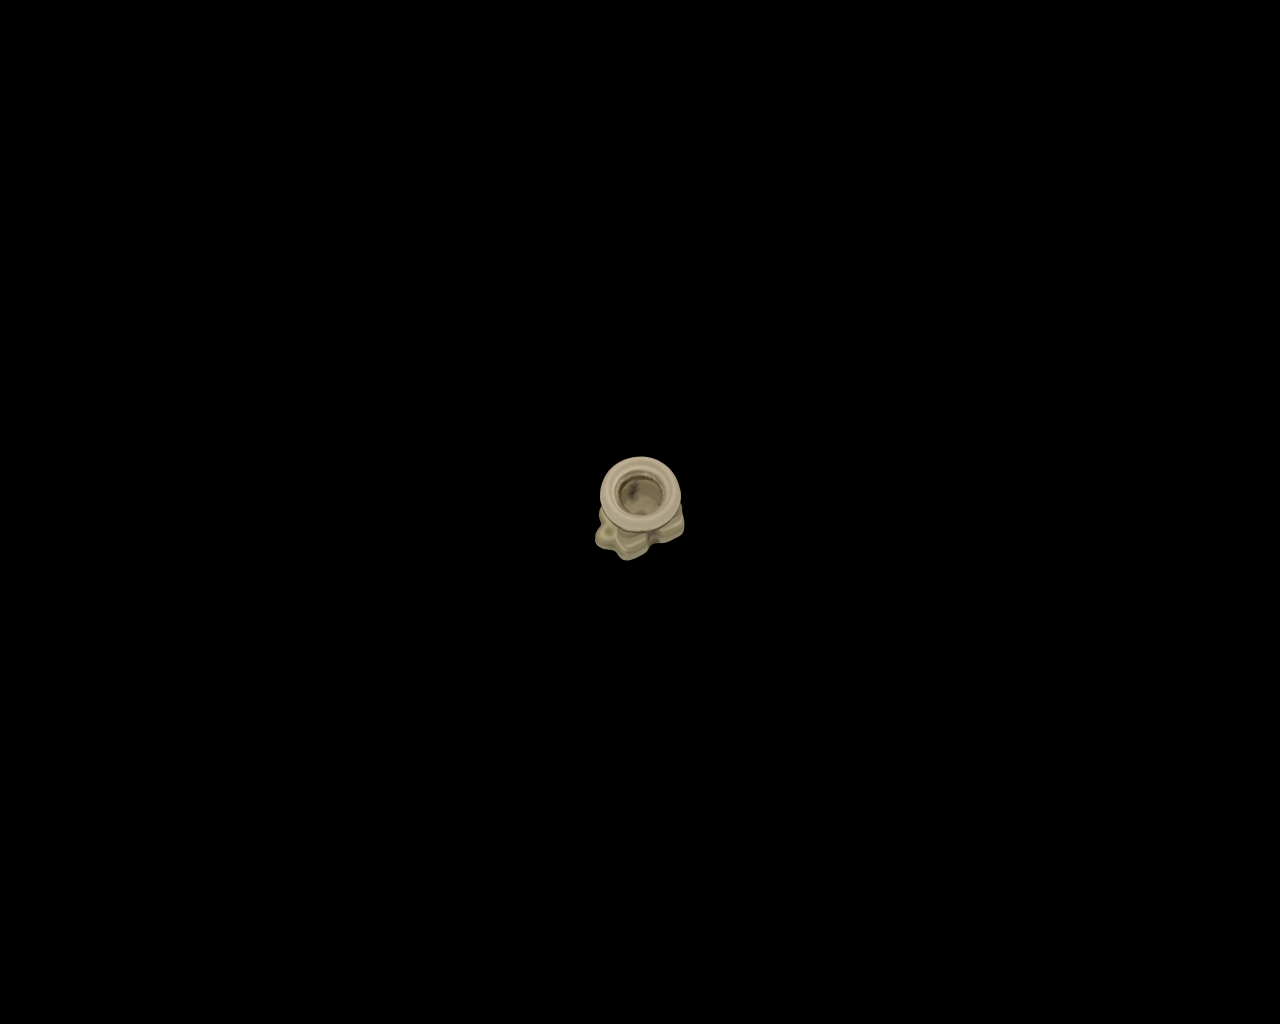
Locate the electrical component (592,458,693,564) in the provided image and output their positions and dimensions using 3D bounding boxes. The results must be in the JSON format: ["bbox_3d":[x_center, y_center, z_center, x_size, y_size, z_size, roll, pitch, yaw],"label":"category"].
[{"bbox_3d":[0.001,-0.003,0.650,0.066,0.048,0.055,-26,-20,-11],"label":"electrical component"}]
